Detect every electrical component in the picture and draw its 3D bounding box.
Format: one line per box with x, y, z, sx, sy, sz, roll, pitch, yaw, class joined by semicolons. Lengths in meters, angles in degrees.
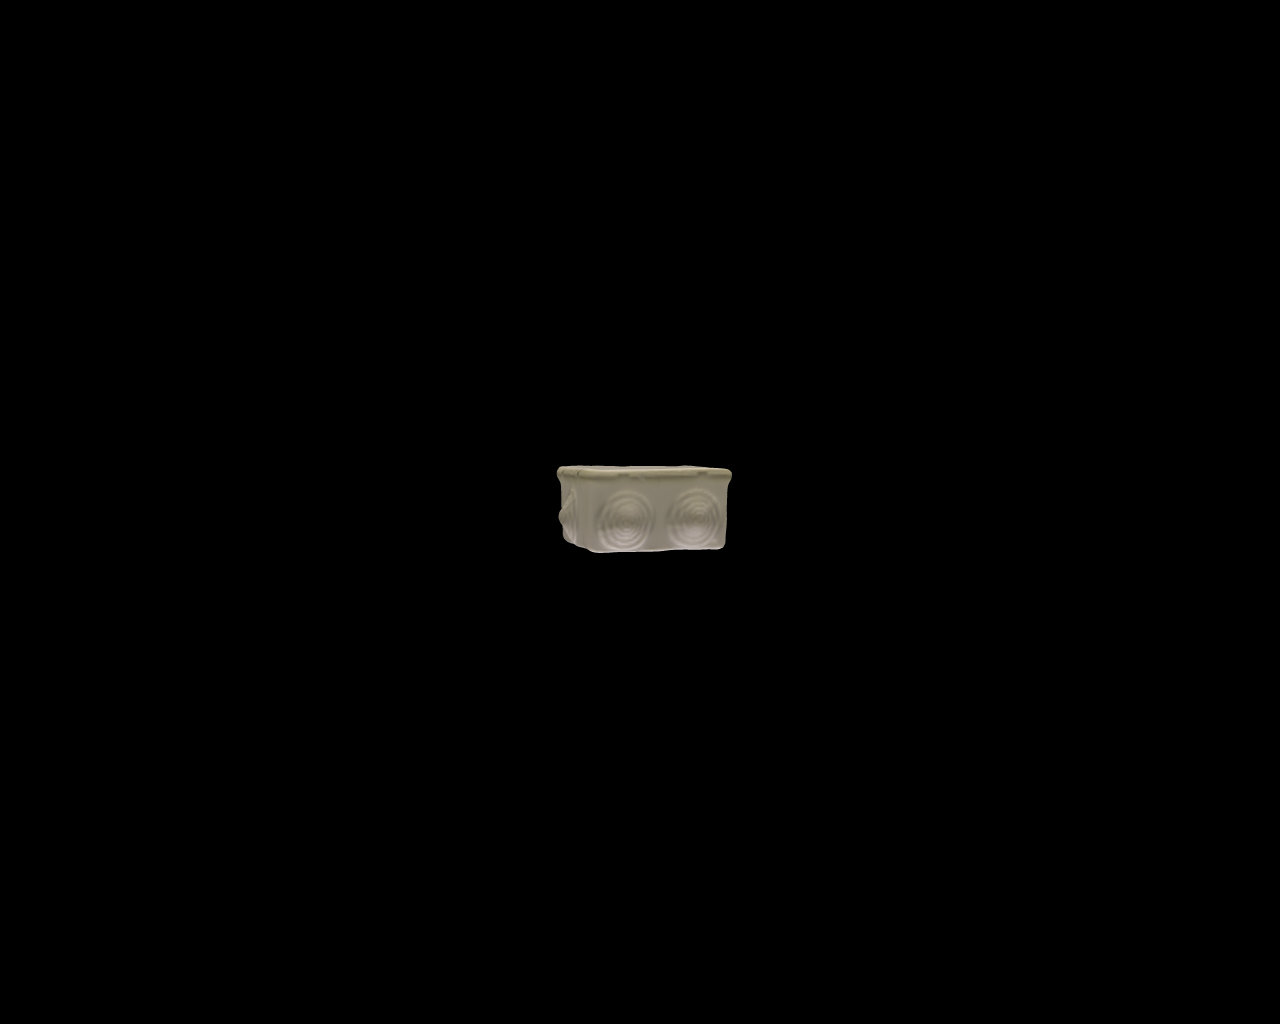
0.001;-0.003;0.650;0.100;0.048;0.100;-1;4;-15;electrical component
